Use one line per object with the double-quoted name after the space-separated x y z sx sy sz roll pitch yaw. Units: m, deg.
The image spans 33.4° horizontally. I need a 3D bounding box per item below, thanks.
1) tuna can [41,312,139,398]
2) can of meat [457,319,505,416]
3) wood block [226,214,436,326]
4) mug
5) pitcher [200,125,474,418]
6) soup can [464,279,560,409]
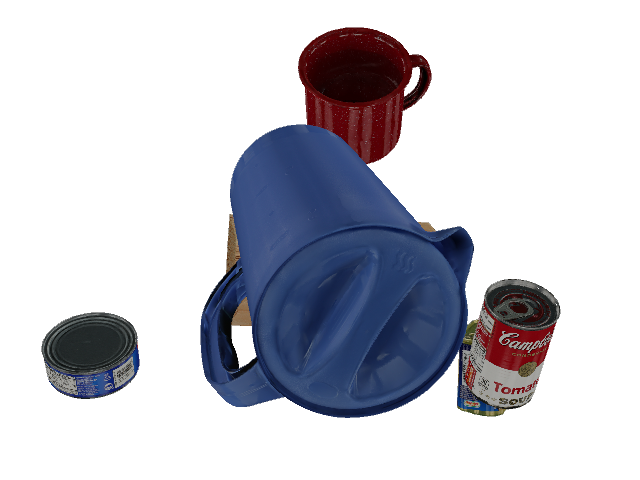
-0.209 0.105 0.974 0.086 0.034 0.086 0 34 0 "tuna can"
0.185 0.139 1.174 0.057 0.084 0.102 5 10 21 "can of meat"
0.012 0.032 1.058 0.206 0.091 0.090 3 16 -10 "wood block"
0.039 -0.122 0.900 0.117 0.093 0.081 -22 -34 -15 "mug"
-0.006 0.011 0.743 0.149 0.145 0.243 6 22 -14 "pitcher"
0.174 0.096 0.977 0.068 0.102 0.068 5 36 -4 "soup can"
